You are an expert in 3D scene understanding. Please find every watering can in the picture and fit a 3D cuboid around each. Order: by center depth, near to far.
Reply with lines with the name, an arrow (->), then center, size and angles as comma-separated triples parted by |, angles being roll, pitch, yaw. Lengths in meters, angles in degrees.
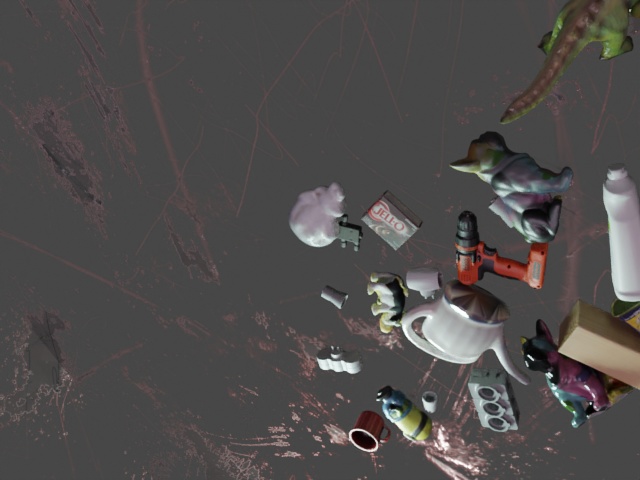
watering can -> 0.370, 0.218, 1.207 | 0.348, 0.106, 0.219 | 20, 128, 1

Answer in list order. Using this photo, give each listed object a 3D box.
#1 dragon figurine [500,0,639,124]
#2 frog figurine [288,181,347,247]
dragon figurine -> 0.401, -0.346, 0.699 | 0.123, 0.413, 0.239 | 40, 171, 19
frog figurine -> 0.004, -0.061, 1.219 | 0.157, 0.124, 0.138 | -35, 80, 51
